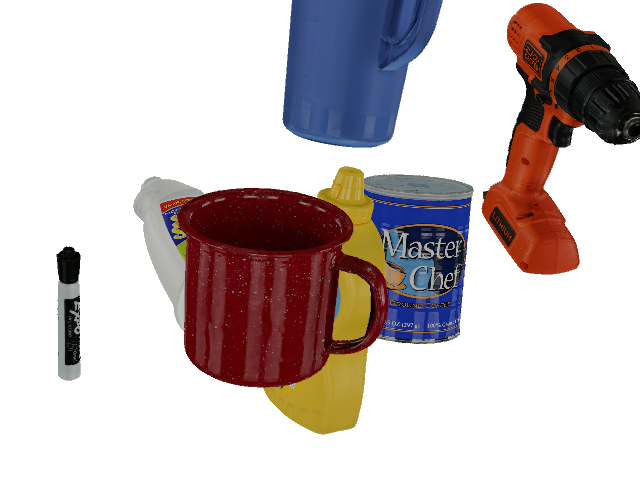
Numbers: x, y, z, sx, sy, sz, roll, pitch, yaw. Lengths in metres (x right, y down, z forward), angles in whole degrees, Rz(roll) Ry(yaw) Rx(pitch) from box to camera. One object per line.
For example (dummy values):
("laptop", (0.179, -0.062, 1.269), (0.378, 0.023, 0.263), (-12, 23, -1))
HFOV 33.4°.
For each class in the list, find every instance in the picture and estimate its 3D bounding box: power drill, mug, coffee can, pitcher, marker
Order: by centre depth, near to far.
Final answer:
("mug", (-0.020, 0.028, 0.571), (0.117, 0.081, 0.093), (11, 23, 14))
("power drill", (0.185, -0.069, 0.827), (0.057, 0.188, 0.184), (-2, 34, -13))
("marker", (-0.208, 0.061, 0.882), (0.020, 0.121, 0.020), (5, 26, -3))
("pitcher", (0.039, -0.211, 0.986), (0.145, 0.243, 0.149), (9, 16, 3))
("coffee can", (0.086, 0.015, 1.003), (0.103, 0.140, 0.103), (3, 12, -1))

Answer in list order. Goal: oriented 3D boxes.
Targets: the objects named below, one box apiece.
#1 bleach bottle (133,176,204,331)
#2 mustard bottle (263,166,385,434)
("bleach bottle", (-0.141, 0.000, 1.104), (0.102, 0.068, 0.251), (-9, 32, -25))
("mustard bottle", (0.005, 0.038, 0.784), (0.058, 0.192, 0.096), (-4, 26, -32))
